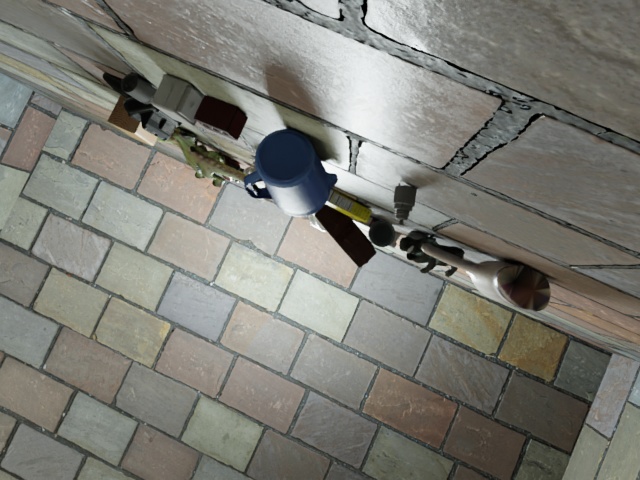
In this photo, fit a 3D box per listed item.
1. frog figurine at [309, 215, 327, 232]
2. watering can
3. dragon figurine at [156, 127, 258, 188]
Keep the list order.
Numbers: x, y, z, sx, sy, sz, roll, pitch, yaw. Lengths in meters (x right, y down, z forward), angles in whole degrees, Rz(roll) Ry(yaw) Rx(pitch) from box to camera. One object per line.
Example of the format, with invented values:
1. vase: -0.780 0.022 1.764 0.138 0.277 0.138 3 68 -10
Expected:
1. frog figurine: 0.005 -0.090 1.786 0.138 0.121 0.159 44 15 16
2. watering can: 0.445 0.095 1.341 0.347 0.104 0.224 24 -3 -10
3. dragon figurine: -0.403 -0.289 1.724 0.413 0.123 0.239 22 -10 27
